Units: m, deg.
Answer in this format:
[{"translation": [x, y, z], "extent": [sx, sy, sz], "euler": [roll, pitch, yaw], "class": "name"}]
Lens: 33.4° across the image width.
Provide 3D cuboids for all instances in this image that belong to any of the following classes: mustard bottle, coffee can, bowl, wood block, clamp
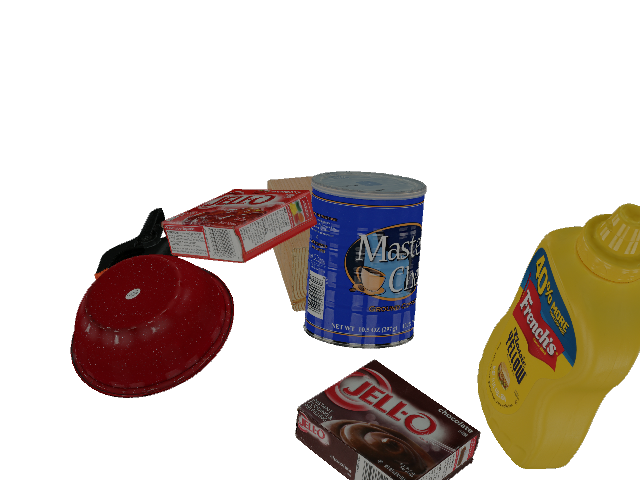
[{"translation": [0.149, 0.049, 0.632], "extent": [0.058, 0.096, 0.192], "euler": [2, -41, -13], "class": "mustard bottle"}, {"translation": [0.039, 0.015, 0.964], "extent": [0.103, 0.140, 0.103], "euler": [3, 13, -1], "class": "coffee can"}, {"translation": [-0.164, 0.065, 0.985], "extent": [0.162, 0.162, 0.055], "euler": [0, -43, 19], "class": "bowl"}, {"translation": [-0.009, -0.001, 1.373], "extent": [0.090, 0.090, 0.206], "euler": [-5, 28, -10], "class": "wood block"}, {"translation": [-0.179, 0.010, 1.196], "extent": [0.120, 0.039, 0.171], "euler": [-3, 29, 30], "class": "clamp"}]

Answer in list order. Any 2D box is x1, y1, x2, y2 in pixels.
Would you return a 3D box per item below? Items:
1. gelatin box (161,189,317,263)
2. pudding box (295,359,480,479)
[{"translation": [-0.059, -0.013, 0.766], "extent": [0.073, 0.030, 0.089], "euler": [-28, 21, -38], "class": "gelatin box"}, {"translation": [0.051, 0.149, 0.819], "extent": [0.114, 0.039, 0.089], "euler": [34, 43, 31], "class": "pudding box"}]
